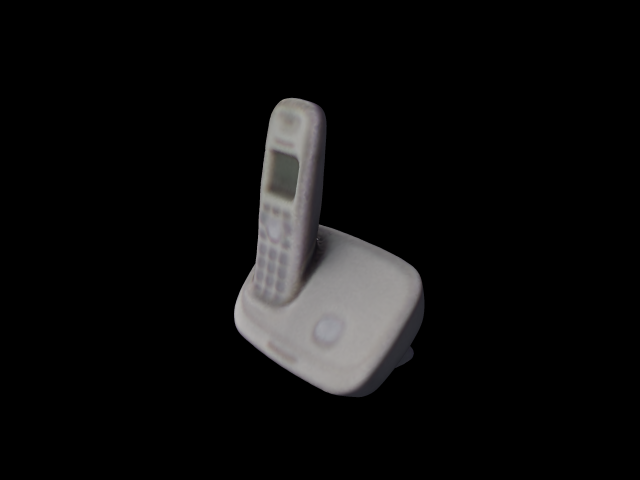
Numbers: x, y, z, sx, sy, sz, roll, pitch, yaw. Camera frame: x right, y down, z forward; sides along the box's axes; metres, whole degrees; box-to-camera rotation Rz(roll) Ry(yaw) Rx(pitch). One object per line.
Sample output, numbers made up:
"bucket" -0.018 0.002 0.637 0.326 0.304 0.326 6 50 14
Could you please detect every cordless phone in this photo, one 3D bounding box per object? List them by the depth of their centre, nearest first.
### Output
"cordless phone" 0.004 0.001 0.400 0.147 0.185 0.094 22 32 40
